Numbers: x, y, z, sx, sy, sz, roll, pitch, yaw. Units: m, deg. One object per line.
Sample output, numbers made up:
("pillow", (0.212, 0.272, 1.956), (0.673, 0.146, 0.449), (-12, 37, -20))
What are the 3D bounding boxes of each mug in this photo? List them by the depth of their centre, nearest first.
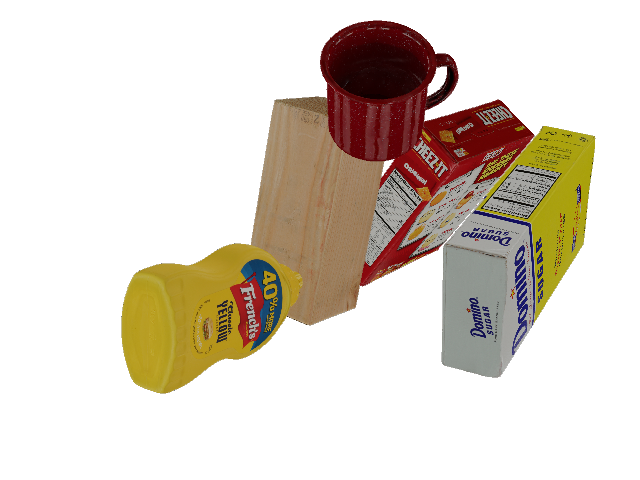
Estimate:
("mug", (0.058, -0.123, 0.882), (0.117, 0.093, 0.081), (-17, -34, -11))

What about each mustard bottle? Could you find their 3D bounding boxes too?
("mustard bottle", (-0.077, 0.054, 0.878), (0.058, 0.096, 0.191), (11, 17, 33))

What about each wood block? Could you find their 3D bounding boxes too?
("wood block", (-0.005, -0.033, 1.074), (0.090, 0.206, 0.090), (20, 20, 29))

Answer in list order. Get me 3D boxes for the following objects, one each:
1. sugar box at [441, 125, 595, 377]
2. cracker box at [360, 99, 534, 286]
("sugar box", (0.133, 0.003, 0.700), (0.048, 0.093, 0.176), (12, 36, 24))
("cracker box", (0.126, -0.057, 1.235), (0.163, 0.072, 0.214), (-22, -25, -46))
